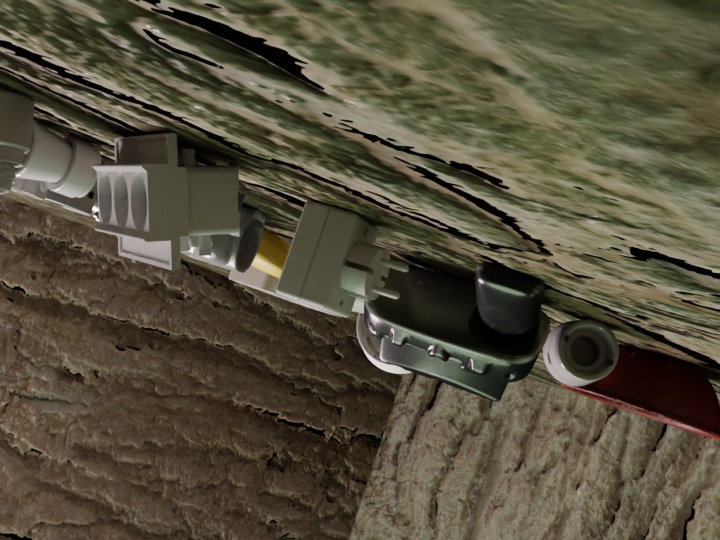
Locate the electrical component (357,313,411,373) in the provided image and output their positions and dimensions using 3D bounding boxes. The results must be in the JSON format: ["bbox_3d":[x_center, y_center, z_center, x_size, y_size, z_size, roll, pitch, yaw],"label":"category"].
[{"bbox_3d":[0.046,0.067,1.212,0.099,0.099,0.064,17,170,17],"label":"electrical component"}]

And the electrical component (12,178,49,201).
[{"bbox_3d":[-0.283,-0.092,0.871,0.080,0.051,0.080,19,176,1],"label":"electrical component"}]

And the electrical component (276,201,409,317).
[{"bbox_3d":[-0.005,-0.002,0.718,0.077,0.065,0.047,17,176,23],"label":"electrical component"}]

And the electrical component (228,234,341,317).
[{"bbox_3d":[-0.069,0.003,1.122,0.113,0.057,0.078,22,174,-41],"label":"electrical component"}]

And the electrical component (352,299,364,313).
[{"bbox_3d":[-0.007,0.011,0.986,0.047,0.055,0.055,15,176,-5],"label":"electrical component"}]

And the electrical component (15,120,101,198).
[{"bbox_3d":[-0.229,-0.082,0.805,0.055,0.045,0.045,22,175,-41],"label":"electrical component"}]

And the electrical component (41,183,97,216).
[{"bbox_3d":[-0.256,-0.079,0.947,0.055,0.047,0.055,19,176,1],"label":"electrical component"}]

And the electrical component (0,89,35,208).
[{"bbox_3d":[-0.228,-0.078,0.674,0.040,0.078,0.040,4,176,0],"label":"electrical component"}]

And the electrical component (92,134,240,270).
[{"bbox_3d":[-0.122,-0.045,0.678,0.063,0.078,0.121,-4,-173,-27],"label":"electrical component"}]

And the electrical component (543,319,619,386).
[{"bbox_3d":[0.183,0.067,0.885,0.055,0.055,0.047,19,172,1],"label":"electrical component"}]

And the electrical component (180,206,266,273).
[{"bbox_3d":[-0.120,-0.032,0.912,0.059,0.053,0.095,18,176,12],"label":"electrical component"}]
